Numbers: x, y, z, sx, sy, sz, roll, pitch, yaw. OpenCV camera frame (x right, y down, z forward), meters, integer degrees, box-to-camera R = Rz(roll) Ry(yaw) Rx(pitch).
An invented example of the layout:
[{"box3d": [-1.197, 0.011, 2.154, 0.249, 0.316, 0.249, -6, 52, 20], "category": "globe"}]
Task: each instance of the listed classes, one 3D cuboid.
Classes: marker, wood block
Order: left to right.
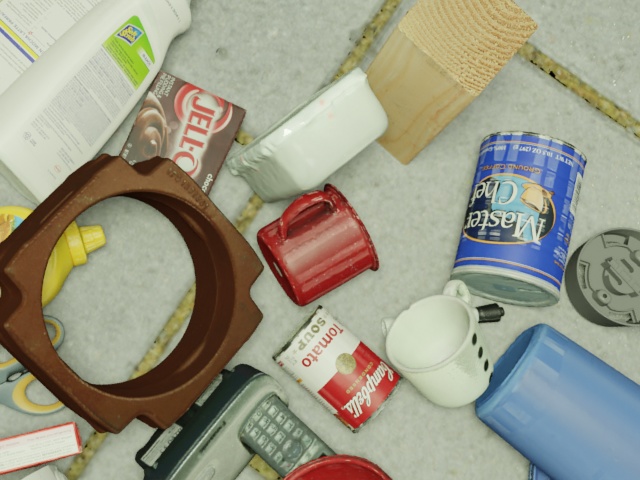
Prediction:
[{"box3d": [0.100, -0.154, 0.964, 0.090, 0.206, 0.090, 41, 74, -1], "category": "wood block"}, {"box3d": [0.119, 0.076, 1.018, 0.121, 0.020, 0.020, -7, 80, -12], "category": "marker"}]

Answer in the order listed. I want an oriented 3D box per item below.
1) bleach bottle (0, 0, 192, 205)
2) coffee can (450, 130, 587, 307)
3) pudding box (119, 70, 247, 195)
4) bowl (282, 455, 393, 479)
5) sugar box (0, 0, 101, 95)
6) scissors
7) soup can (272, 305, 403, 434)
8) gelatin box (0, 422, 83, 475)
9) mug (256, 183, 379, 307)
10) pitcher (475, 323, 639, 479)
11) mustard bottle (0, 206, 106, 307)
[{"box3d": [-0.193, -0.150, 0.957, 0.068, 0.102, 0.250, 28, 70, 39], "category": "bleach bottle"}, {"box3d": [0.188, -0.019, 1.008, 0.102, 0.103, 0.140, 17, 76, -8], "category": "coffee can"}, {"box3d": [-0.131, -0.089, 0.991, 0.090, 0.039, 0.113, 24, 75, -6], "category": "pudding box"}, {"box3d": [0.022, 0.269, 0.914, 0.161, 0.055, 0.162, -2, 94, -28], "category": "bowl"}, {"box3d": [-0.261, -0.190, 0.983, 0.093, 0.048, 0.176, 45, 77, -1], "category": "sugar box"}, {"box3d": [-0.298, 0.142, 0.922, 0.201, 0.016, 0.096, -36, 101, -5], "category": "scissors"}, {"box3d": [0.015, 0.116, 0.965, 0.102, 0.068, 0.068, 42, 74, 0], "category": "soup can"}, {"box3d": [-0.246, 0.177, 0.897, 0.089, 0.073, 0.030, -13, 83, -14], "category": "gelatin box"}, {"box3d": [-0.006, 0.001, 0.963, 0.081, 0.117, 0.093, -30, 57, -11], "category": "mug"}, {"box3d": [0.259, 0.195, 0.975, 0.243, 0.145, 0.149, 37, 62, 1], "category": "pitcher"}, {"box3d": [-0.281, 0.022, 0.929, 0.191, 0.058, 0.096, -17, 84, -14], "category": "mustard bottle"}]
